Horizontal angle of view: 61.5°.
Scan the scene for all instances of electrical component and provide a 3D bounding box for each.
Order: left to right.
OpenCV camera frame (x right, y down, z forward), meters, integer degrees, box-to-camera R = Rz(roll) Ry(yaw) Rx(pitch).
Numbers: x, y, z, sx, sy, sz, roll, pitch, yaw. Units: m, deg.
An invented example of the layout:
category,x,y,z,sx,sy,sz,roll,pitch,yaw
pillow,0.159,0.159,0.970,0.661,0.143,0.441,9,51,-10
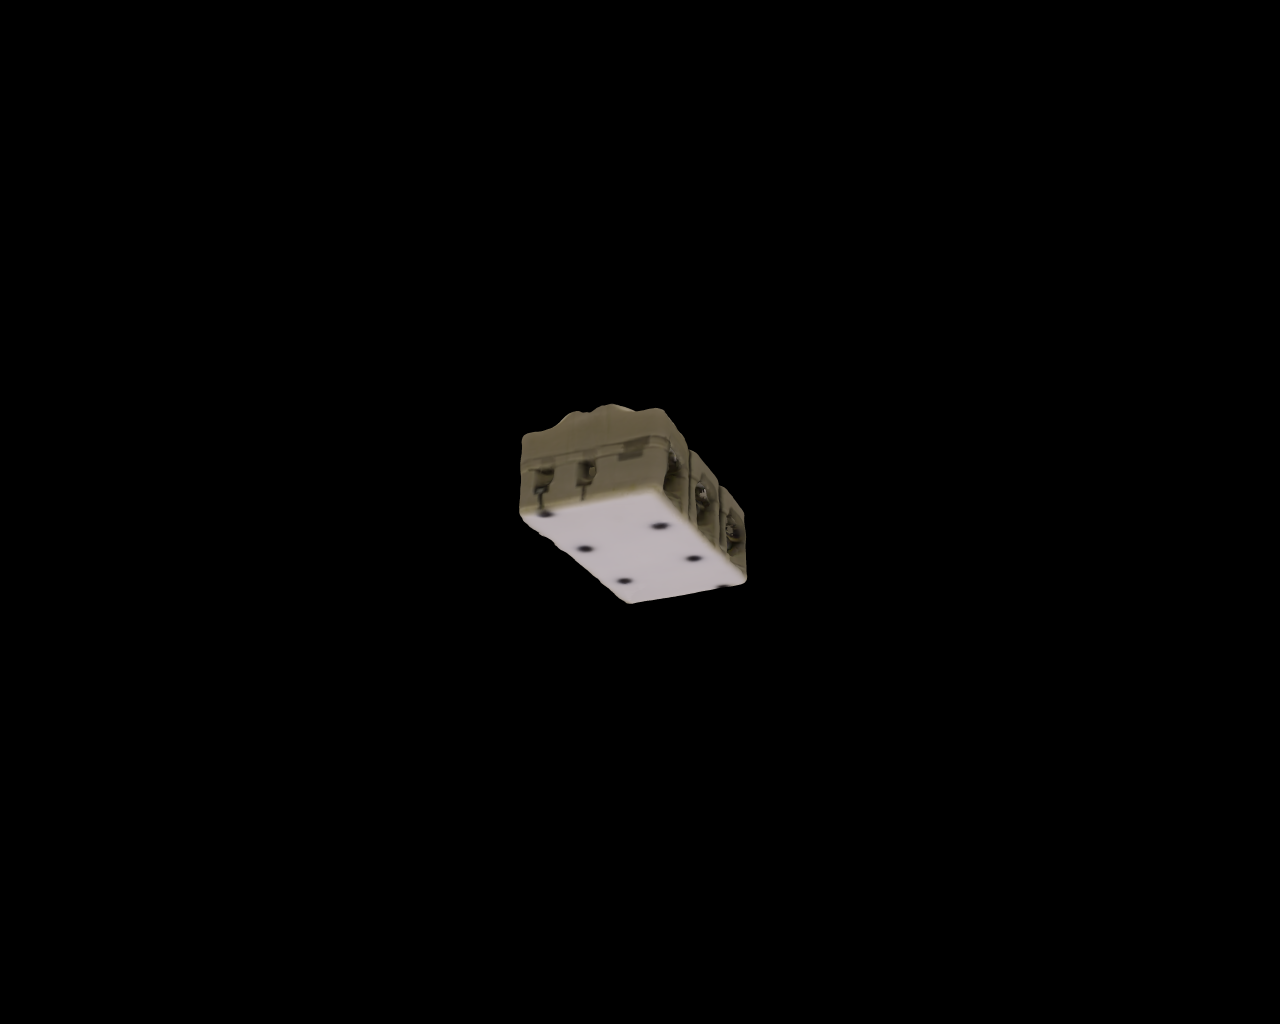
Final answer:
category,x,y,z,sx,sy,sz,roll,pitch,yaw
electrical component,0.001,-0.003,0.650,0.089,0.062,0.150,-11,-29,21
